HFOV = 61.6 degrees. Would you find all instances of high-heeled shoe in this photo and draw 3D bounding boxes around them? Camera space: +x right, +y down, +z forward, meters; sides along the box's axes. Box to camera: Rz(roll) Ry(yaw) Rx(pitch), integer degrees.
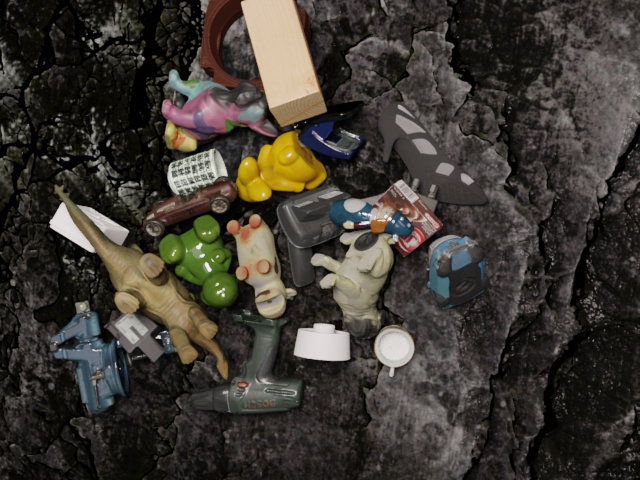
[{"bbox_3d":[0.220,-0.166,1.036,0.249,0.086,0.145,25,61,-11],"label":"high-heeled shoe"}]

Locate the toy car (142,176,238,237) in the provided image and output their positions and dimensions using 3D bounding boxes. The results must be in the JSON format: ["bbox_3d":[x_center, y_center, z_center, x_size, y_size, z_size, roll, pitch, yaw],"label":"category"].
[{"bbox_3d":[-0.250,-0.067,1.016,0.202,0.089,0.053,-17,126,11],"label":"toy car"}]

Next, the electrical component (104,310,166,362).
[{"bbox_3d":[-0.338,0.179,1.015,0.119,0.047,0.075,40,74,6],"label":"electrical component"}]

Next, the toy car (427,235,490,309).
[{"bbox_3d":[0.243,0.047,0.995,0.109,0.161,0.103,-25,45,-2],"label":"toy car"}]

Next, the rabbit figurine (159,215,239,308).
[{"bbox_3d":[-0.214,0.069,1.026,0.121,0.159,0.170,-27,60,-13],"label":"rabbit figurine"}]

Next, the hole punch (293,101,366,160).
[{"bbox_3d":[0.024,-0.207,1.021,0.116,0.142,0.092,1,120,23],"label":"hole punch"}]

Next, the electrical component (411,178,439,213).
[{"bbox_3d":[0.181,-0.063,0.992,0.063,0.021,0.094,20,93,8],"label":"electrical component"}]

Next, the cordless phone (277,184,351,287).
[{"bbox_3d":[-0.002,-0.004,1.048,0.146,0.089,0.184,-23,122,-32],"label":"cordless phone"}]

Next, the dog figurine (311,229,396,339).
[{"bbox_3d":[0.095,0.085,1.003,0.172,0.121,0.190,-27,125,15],"label":"dog figurine"}]

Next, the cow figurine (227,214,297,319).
[{"bbox_3d":[-0.111,0.059,1.044,0.085,0.127,0.195,-20,70,12],"label":"cow figurine"}]

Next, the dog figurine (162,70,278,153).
[{"bbox_3d":[-0.186,-0.234,1.033,0.219,0.191,0.108,10,60,-5],"label":"dog figurine"}]

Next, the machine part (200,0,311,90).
[{"bbox_3d":[-0.125,-0.385,1.057,0.201,0.087,0.201,8,90,8],"label":"machine part"}]

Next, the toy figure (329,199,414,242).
[{"bbox_3d":[0.090,-0.037,0.939,0.155,0.057,0.064,12,74,32],"label":"toy figure"}]

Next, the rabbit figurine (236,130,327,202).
[{"bbox_3d":[-0.093,-0.120,1.034,0.173,0.162,0.121,-25,99,24],"label":"rabbit figurine"}]

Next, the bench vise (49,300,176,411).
[{"bbox_3d":[-0.400,0.217,1.082,0.241,0.129,0.223,-11,79,-13],"label":"bench vise"}]

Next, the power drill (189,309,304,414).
[{"bbox_3d":[-0.144,0.243,1.063,0.232,0.086,0.207,4,86,8],"label":"power drill"}]

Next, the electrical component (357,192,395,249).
[{"bbox_3d":[0.147,-0.039,1.036,0.134,0.058,0.114,-11,91,7],"label":"electrical component"}]

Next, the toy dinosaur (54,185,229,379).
[{"bbox_3d":[-0.319,0.079,0.980,0.105,0.199,0.471,-40,104,-13],"label":"toy dinosaur"}]
